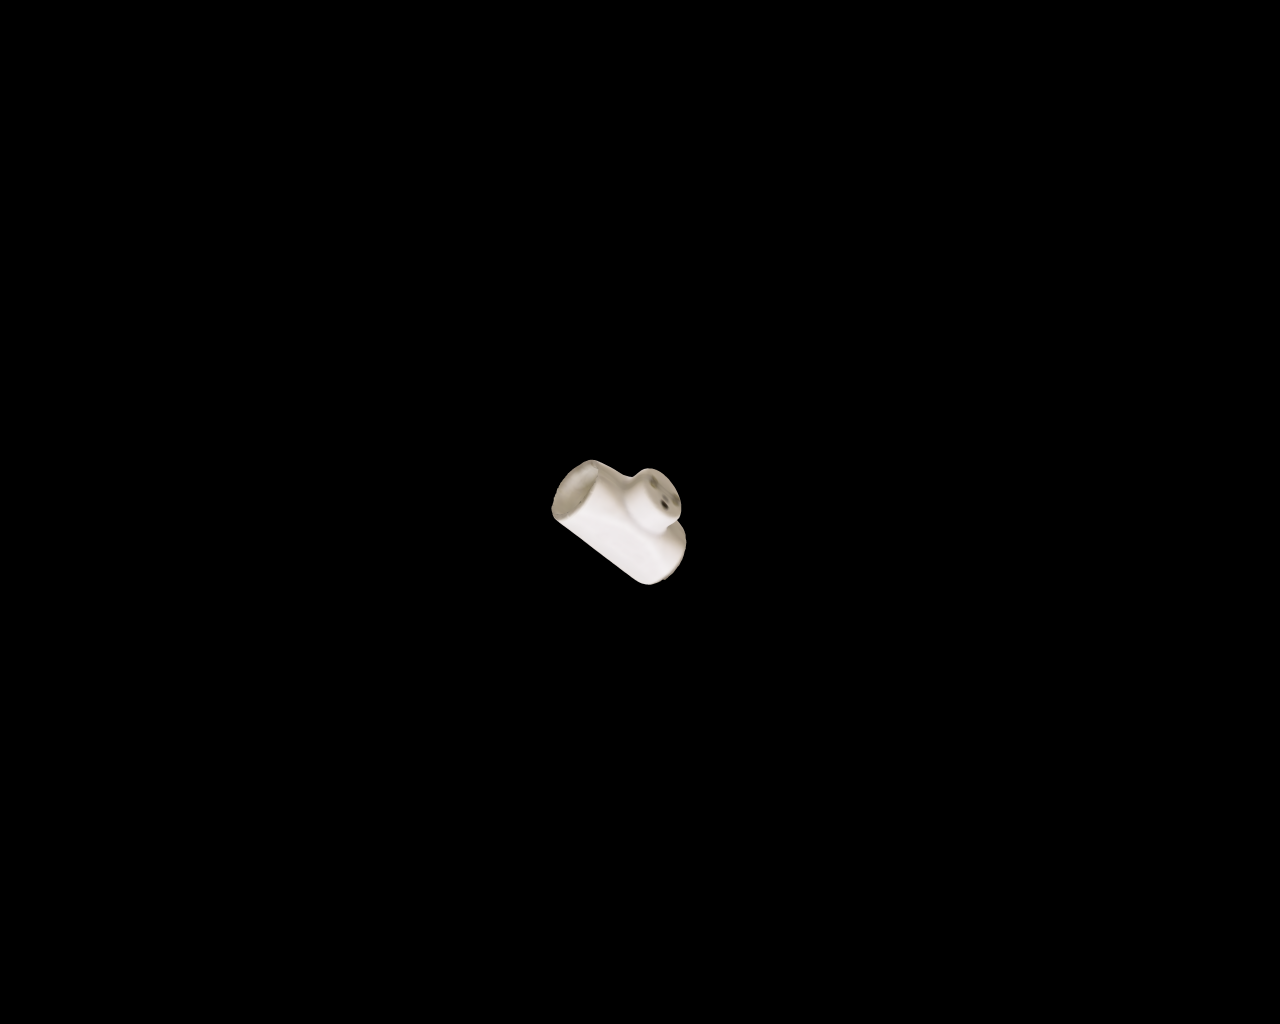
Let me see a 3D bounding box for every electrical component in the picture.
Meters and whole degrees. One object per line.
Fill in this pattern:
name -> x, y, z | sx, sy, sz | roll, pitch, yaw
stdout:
electrical component -> 0.001, -0.003, 0.650 | 0.079, 0.044, 0.077 | -36, -58, 27
